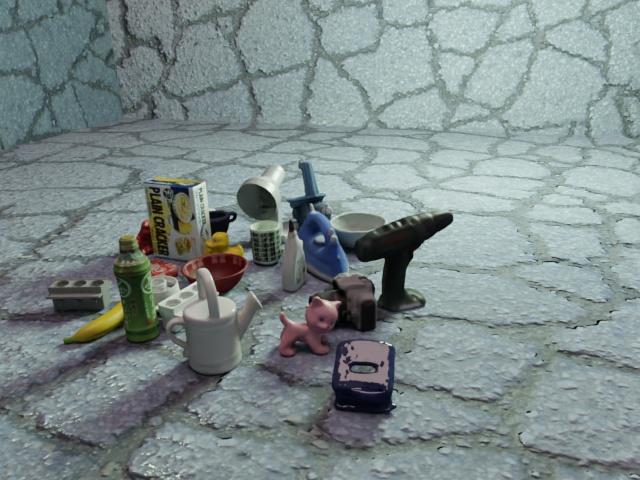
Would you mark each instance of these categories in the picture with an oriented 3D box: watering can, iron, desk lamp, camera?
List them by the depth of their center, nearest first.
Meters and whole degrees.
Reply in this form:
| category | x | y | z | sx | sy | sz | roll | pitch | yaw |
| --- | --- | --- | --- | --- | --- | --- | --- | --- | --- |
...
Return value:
| category | x | y | z | sx | sy | sz | roll | pitch | yaw |
| --- | --- | --- | --- | --- | --- | --- | --- | --- | --- |
| watering can | -0.198 | 0.141 | 1.072 | 0.173 | 0.194 | 0.100 | -21 | 29 | -40 |
| camera | 0.043 | 0.124 | 1.223 | 0.137 | 0.101 | 0.143 | -6 | 22 | -11 |
| iron | 0.013 | 0.005 | 1.469 | 0.119 | 0.141 | 0.257 | -9 | 23 | -18 |
| desk lamp | -0.146 | -0.100 | 1.647 | 0.117 | 0.214 | 0.203 | 5 | 23 | 17 |

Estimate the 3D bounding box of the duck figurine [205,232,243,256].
| category | x | y | z | sx | sy | sz | roll | pitch | yaw |
| --- | --- | --- | --- | --- | --- | --- | --- | --- | --- |
| duck figurine | -0.258 | 0.020 | 1.528 | 0.105 | 0.086 | 0.077 | -8 | 23 | -15 |

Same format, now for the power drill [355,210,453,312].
| category | x | y | z | sx | sy | sz | roll | pitch | yaw |
| --- | --- | --- | --- | --- | --- | --- | --- | --- | --- |
| power drill | 0.188 | 0.045 | 1.265 | 0.230 | 0.208 | 0.075 | -10 | 23 | -18 |

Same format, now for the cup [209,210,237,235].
| category | x | y | z | sx | sy | sz | roll | pitch | yaw |
| --- | --- | --- | --- | --- | --- | --- | --- | --- | --- |
| cup | -0.290 | -0.032 | 1.649 | 0.118 | 0.095 | 0.091 | -17 | 26 | -34 |

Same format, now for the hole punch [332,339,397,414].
| category | x | y | z | sx | sy | sz | roll | pitch | yaw |
| --- | --- | --- | --- | --- | --- | --- | --- | --- | --- |
| hole punch | 0.077 | 0.229 | 0.970 | 0.108 | 0.091 | 0.101 | 2 | 22 | 9 |

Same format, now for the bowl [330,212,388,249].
| category | x | y | z | sx | sy | sz | roll | pitch | yaw |
| --- | --- | --- | --- | --- | --- | --- | --- | --- | --- |
| bowl | 0.108 | -0.019 | 1.613 | 0.167 | 0.075 | 0.167 | -1 | 22 | 1 |

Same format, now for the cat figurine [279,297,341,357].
| category | x | y | z | sx | sy | sz | roll | pitch | yaw |
| --- | --- | --- | --- | --- | --- | --- | --- | --- | --- |
| cat figurine | -0.019 | 0.159 | 1.117 | 0.128 | 0.118 | 0.067 | -4 | 22 | -4 |

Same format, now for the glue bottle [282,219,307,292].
| category | x | y | z | sx | sy | sz | roll | pitch | yaw |
| --- | --- | --- | --- | --- | --- | --- | --- | --- | --- |
| glue bottle | -0.063 | 0.032 | 1.365 | 0.037 | 0.173 | 0.078 | 8 | 24 | 24 |

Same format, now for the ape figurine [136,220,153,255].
| category | x | y | z | sx | sy | sz | roll | pitch | yaw |
| --- | --- | --- | --- | --- | --- | --- | --- | --- | --- |
| ape figurine | -0.486 | -0.011 | 1.617 | 0.078 | 0.092 | 0.076 | -5 | 22 | -7 |

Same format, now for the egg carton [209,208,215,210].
| category | x | y | z | sx | sy | sz | roll | pitch | yaw |
| --- | --- | --- | --- | --- | --- | --- | --- | --- | --- |
| egg carton | -0.378 | -0.055 | 1.749 | 0.150 | 0.069 | 0.107 | 4 | 22 | 15 |

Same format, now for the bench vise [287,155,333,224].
| category | x | y | z | sx | sy | sz | roll | pitch | yaw |
| --- | --- | --- | --- | --- | --- | --- | --- | --- | --- |
| bench vise | -0.015 | -0.137 | 1.722 | 0.206 | 0.220 | 0.122 | 18 | 29 | 40 |
